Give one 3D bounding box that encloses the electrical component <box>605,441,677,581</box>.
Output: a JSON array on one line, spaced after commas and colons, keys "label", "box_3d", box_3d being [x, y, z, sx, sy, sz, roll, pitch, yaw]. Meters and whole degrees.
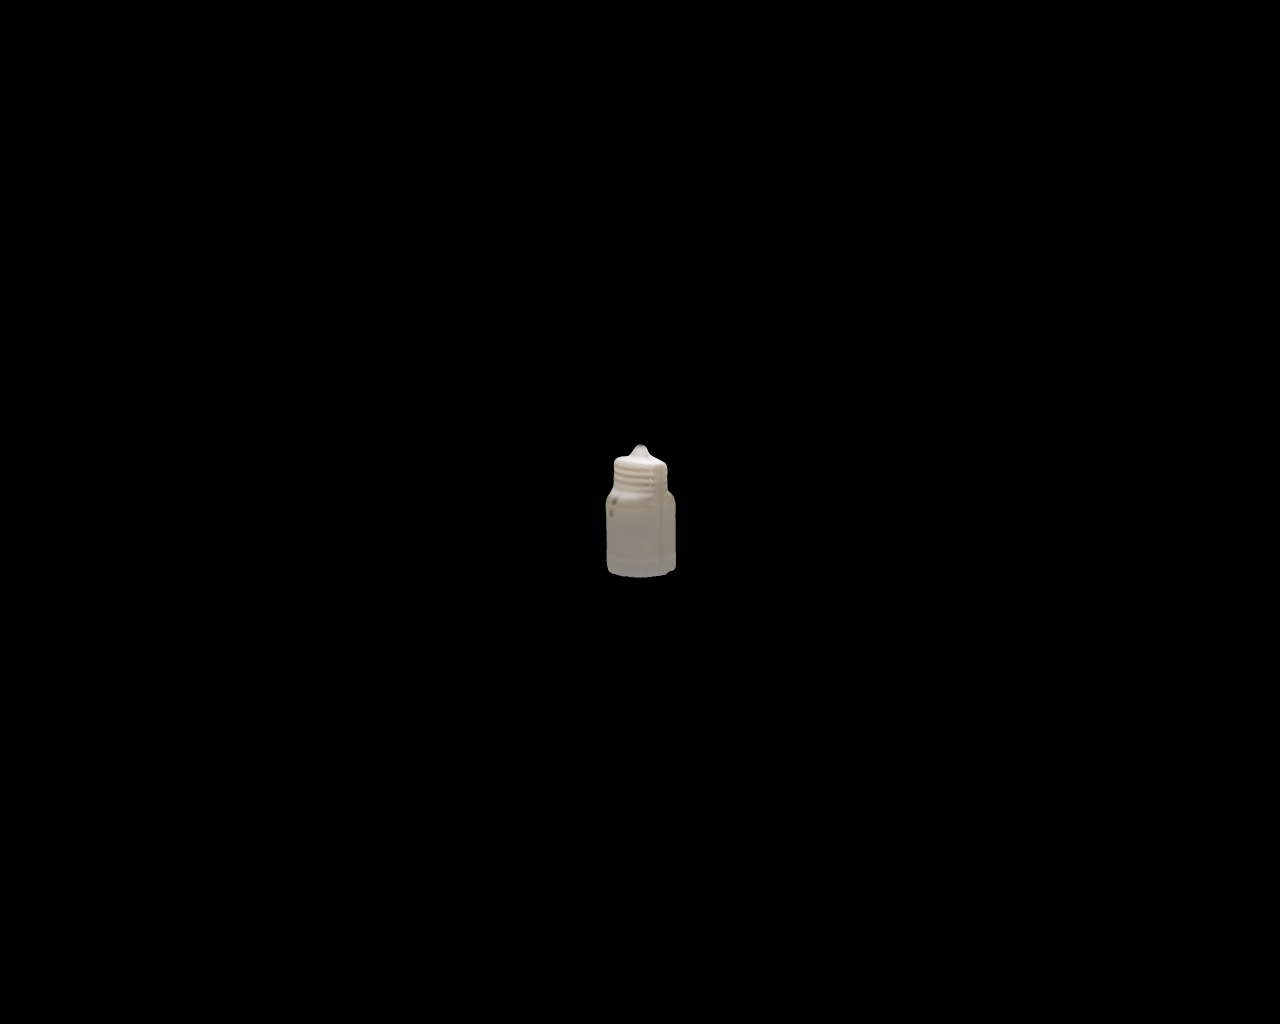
[{"label": "electrical component", "box_3d": [0.001, -0.003, 0.650, 0.043, 0.080, 0.043, 0, 11, 0]}]
